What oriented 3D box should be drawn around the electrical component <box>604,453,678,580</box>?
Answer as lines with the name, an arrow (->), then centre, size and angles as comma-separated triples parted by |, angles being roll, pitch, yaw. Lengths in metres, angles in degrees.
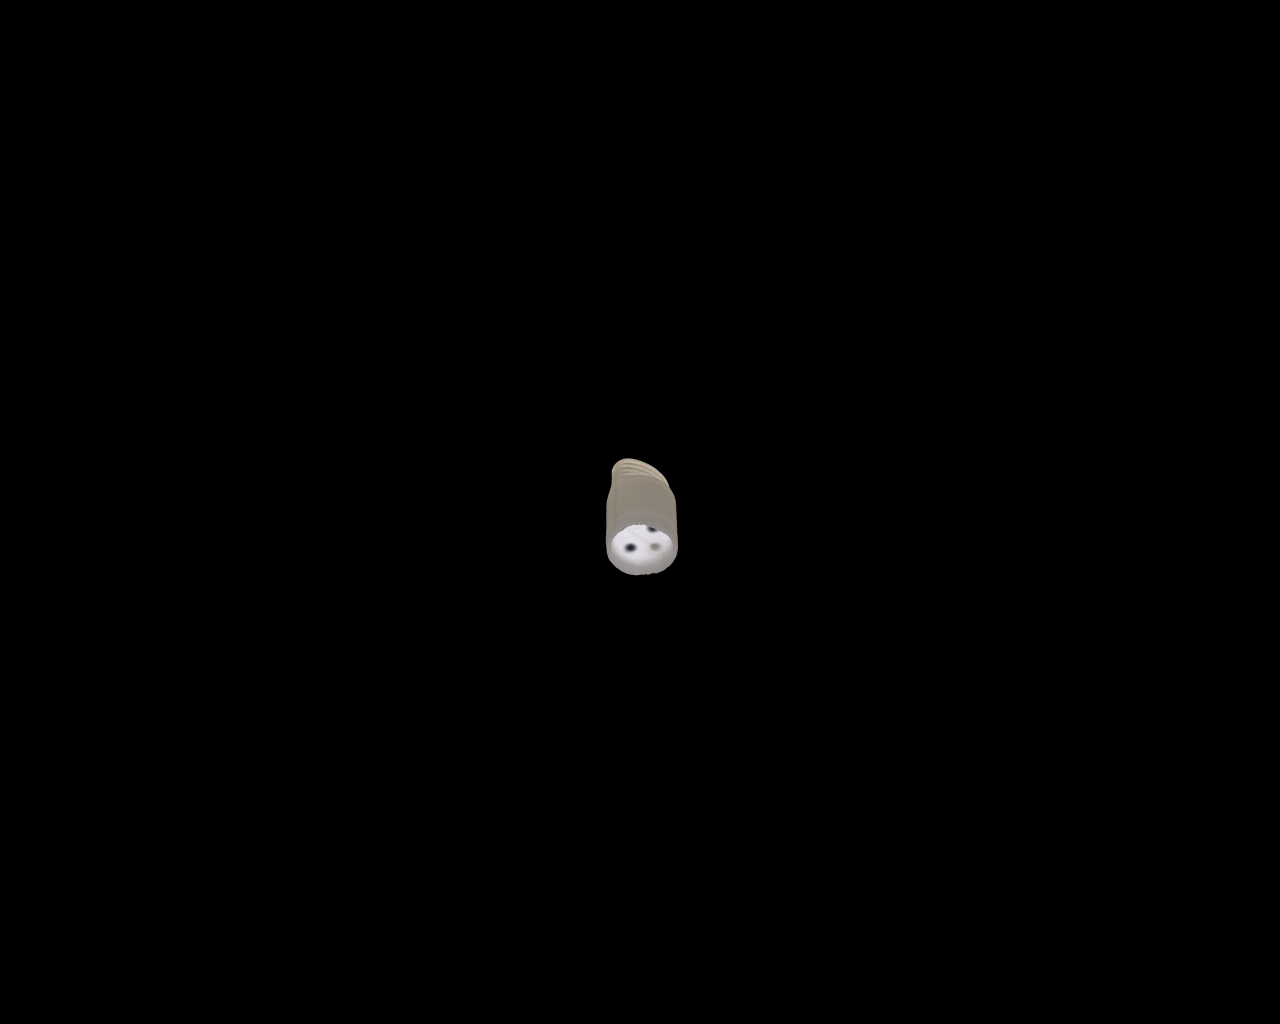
electrical component -> 0.001, -0.003, 0.650 | 0.043, 0.043, 0.081 | 0, 41, 0
